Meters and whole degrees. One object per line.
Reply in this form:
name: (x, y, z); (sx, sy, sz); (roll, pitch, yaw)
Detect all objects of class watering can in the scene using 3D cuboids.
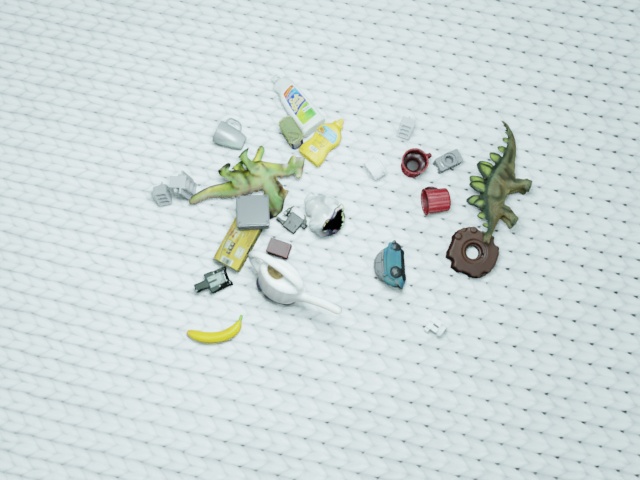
watering can: (-0.093, 0.157, 1.663); (0.349, 0.220, 0.105); (36, 66, 6)

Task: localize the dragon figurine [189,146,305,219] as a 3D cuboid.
dragon figurine: (-0.228, -0.177, 1.792); (0.410, 0.122, 0.243); (-39, 90, 3)

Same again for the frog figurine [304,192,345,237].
frog figurine: (0.005, -0.090, 1.779); (0.161, 0.121, 0.137); (29, 90, 41)
